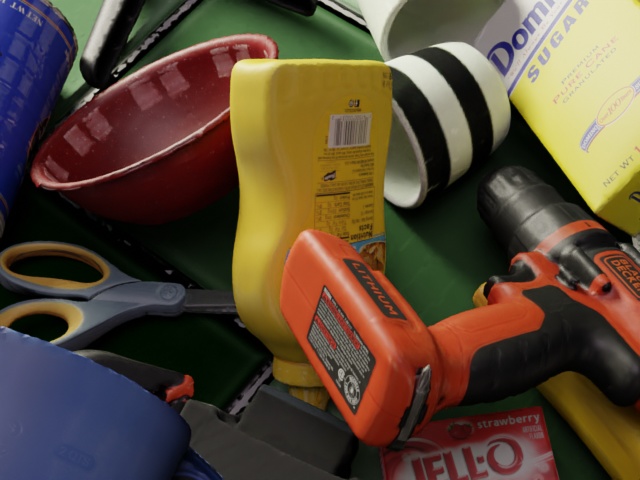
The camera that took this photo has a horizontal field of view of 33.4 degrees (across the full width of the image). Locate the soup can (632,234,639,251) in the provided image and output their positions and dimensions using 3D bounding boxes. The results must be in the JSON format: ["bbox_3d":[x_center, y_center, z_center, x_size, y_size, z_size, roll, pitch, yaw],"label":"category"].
[{"bbox_3d":[0.207,0.010,0.585,0.068,0.068,0.102,1,60,5],"label":"soup can"}]

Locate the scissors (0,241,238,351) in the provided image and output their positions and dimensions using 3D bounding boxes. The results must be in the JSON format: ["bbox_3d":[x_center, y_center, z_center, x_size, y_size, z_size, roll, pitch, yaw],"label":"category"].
[{"bbox_3d":[-0.100,0.046,0.609,0.202,0.016,0.096,14,46,11],"label":"scissors"}]

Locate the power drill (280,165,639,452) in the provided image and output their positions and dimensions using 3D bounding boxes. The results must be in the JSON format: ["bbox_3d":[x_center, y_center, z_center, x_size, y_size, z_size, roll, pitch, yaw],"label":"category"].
[{"bbox_3d":[0.079,0.025,0.525,0.187,0.057,0.185,-6,39,-27],"label":"power drill"}]

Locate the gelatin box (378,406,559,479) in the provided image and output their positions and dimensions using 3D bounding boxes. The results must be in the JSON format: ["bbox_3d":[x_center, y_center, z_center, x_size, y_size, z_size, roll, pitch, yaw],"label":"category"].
[{"bbox_3d":[0.077,0.129,0.549,0.089,0.030,0.073,-7,60,0],"label":"gelatin box"}]

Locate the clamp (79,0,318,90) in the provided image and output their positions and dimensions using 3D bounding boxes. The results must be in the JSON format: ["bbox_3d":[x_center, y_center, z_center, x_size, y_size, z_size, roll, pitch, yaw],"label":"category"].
[{"bbox_3d":[-0.101,-0.205,0.748,0.164,0.036,0.210,-15,59,-6],"label":"clamp"}]

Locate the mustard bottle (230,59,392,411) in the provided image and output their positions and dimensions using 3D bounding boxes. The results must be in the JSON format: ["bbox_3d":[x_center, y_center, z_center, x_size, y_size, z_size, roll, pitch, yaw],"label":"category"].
[{"bbox_3d":[-0.004,0.001,0.570,0.058,0.096,0.192,8,102,40],"label":"mustard bottle"}]

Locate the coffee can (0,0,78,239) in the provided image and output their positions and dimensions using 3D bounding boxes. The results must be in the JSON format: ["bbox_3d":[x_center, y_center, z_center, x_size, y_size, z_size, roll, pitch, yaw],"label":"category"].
[{"bbox_3d":[-0.218,-0.079,0.648,0.103,0.103,0.140,9,62,9],"label":"coffee can"}]

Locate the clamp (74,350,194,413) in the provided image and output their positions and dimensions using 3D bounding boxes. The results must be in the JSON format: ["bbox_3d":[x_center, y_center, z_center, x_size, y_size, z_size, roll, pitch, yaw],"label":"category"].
[{"bbox_3d":[-0.143,0.115,0.551,0.171,0.039,0.120,-10,93,-25],"label":"clamp"}]

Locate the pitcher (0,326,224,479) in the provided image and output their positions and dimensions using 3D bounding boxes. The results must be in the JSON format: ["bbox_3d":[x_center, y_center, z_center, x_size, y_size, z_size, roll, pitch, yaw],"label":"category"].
[{"bbox_3d":[-0.140,0.163,0.406,0.149,0.145,0.242,8,64,23],"label":"pitcher"}]

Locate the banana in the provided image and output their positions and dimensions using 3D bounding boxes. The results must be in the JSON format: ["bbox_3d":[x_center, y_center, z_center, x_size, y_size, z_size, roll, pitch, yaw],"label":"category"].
[{"bbox_3d":[0.145,0.092,0.541,0.037,0.069,0.198,-43,41,9],"label":"banana"}]

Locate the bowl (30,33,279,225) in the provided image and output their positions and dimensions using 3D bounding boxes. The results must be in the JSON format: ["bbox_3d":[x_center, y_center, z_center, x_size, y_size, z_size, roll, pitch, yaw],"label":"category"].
[{"bbox_3d":[-0.086,-0.058,0.630,0.162,0.055,0.162,-21,29,12],"label":"bowl"}]

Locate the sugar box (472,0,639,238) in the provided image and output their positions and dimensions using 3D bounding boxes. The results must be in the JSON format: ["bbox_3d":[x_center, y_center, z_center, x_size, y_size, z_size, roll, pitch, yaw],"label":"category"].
[{"bbox_3d":[0.159,-0.094,0.608,0.093,0.048,0.176,-49,41,22],"label":"sugar box"}]
